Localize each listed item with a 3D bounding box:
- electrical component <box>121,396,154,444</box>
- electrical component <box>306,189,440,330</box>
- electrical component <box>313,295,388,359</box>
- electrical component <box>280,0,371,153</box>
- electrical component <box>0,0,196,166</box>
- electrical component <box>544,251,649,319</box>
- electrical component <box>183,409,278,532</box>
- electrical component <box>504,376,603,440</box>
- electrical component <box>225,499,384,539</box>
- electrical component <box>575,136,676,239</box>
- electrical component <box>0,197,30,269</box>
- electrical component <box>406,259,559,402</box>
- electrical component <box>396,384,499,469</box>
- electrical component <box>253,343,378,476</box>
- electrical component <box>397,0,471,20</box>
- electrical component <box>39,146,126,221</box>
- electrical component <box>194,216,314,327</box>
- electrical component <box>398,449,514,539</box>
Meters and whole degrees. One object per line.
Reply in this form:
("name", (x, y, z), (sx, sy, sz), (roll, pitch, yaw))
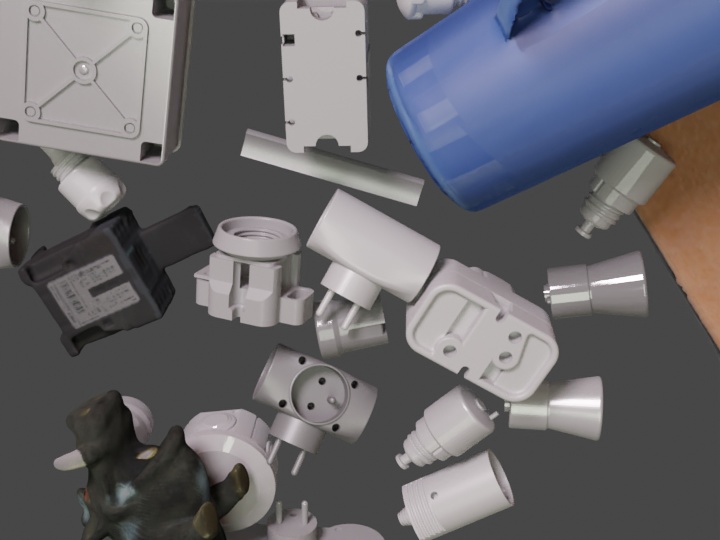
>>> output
("electrical component", (-0.172, 0.118, 0.768), (0.040, 0.046, 0.040), (1, 112, 2))
("electrical component", (0.000, 0.000, 0.701), (0.077, 0.043, 0.079), (29, 89, -5))
("electrical component", (-0.006, 0.037, 0.731), (0.046, 0.040, 0.040), (-10, 111, 0))
("electrical component", (-0.019, -0.123, 0.658), (0.050, 0.055, 0.089), (0, 112, 3))
("electrical component", (-0.163, -0.128, 0.663), (0.109, 0.056, 0.108), (9, 112, -1))
("electrical component", (0.155, 0.013, 0.712), (0.065, 0.044, 0.044), (-7, 111, 11))
("electrical component", (-0.098, 0.142, 0.771), (0.080, 0.051, 0.080), (1, 112, 3))
("electrical component", (0.133, 0.094, 0.746), (0.065, 0.044, 0.044), (3, 112, 7))
("electrical component", (-0.050, 0.201, 0.792), (0.138, 0.052, 0.073), (2, 112, 2))
("electrical component", (0.165, -0.054, 0.684), (0.040, 0.040, 0.078), (32, 110, -9))
("electrical component", (-0.263, -0.043, 0.709), (0.077, 0.044, 0.079), (7, 112, 0))
("electrical component", (0.080, 0.037, 0.715), (0.095, 0.059, 0.053), (29, 110, -8))
("electrical component", (0.058, 0.114, 0.758), (0.078, 0.040, 0.040), (-39, 105, 17))
("electrical component", (-0.038, 0.102, 0.746), (0.077, 0.044, 0.079), (25, 81, -7))
("electrical component", (0.053, -0.174, 0.641), (0.062, 0.048, 0.048), (-2, 112, -3))
("electrical component", (-0.184, -0.063, 0.703), (0.035, 0.035, 0.061), (-42, 95, 17))
("electrical component", (-0.069, -0.001, 0.708), (0.078, 0.058, 0.057), (11, 110, 18))
("electrical component", (0.065, 0.165, 0.776), (0.081, 0.043, 0.043), (-26, 108, 12))
